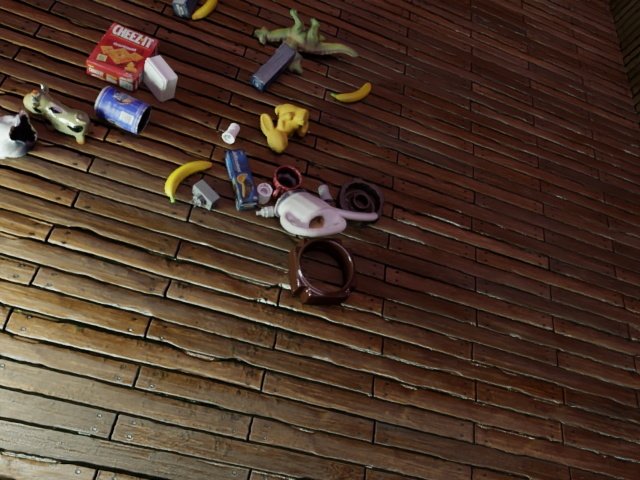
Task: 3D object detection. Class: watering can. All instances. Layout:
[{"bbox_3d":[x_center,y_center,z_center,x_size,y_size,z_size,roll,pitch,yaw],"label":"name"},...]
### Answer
[{"bbox_3d":[0.005,-0.083,1.652,0.350,0.102,0.227,-13,36,-41],"label":"watering can"}]

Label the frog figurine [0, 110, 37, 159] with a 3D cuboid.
[{"bbox_3d":[-0.903,-0.295,1.470,0.159,0.121,0.139,-8,71,14],"label":"frog figurine"}]

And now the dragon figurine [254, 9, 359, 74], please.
[{"bbox_3d":[-0.065,-0.760,2.055,0.410,0.121,0.246,27,73,-3],"label":"dragon figurine"}]
